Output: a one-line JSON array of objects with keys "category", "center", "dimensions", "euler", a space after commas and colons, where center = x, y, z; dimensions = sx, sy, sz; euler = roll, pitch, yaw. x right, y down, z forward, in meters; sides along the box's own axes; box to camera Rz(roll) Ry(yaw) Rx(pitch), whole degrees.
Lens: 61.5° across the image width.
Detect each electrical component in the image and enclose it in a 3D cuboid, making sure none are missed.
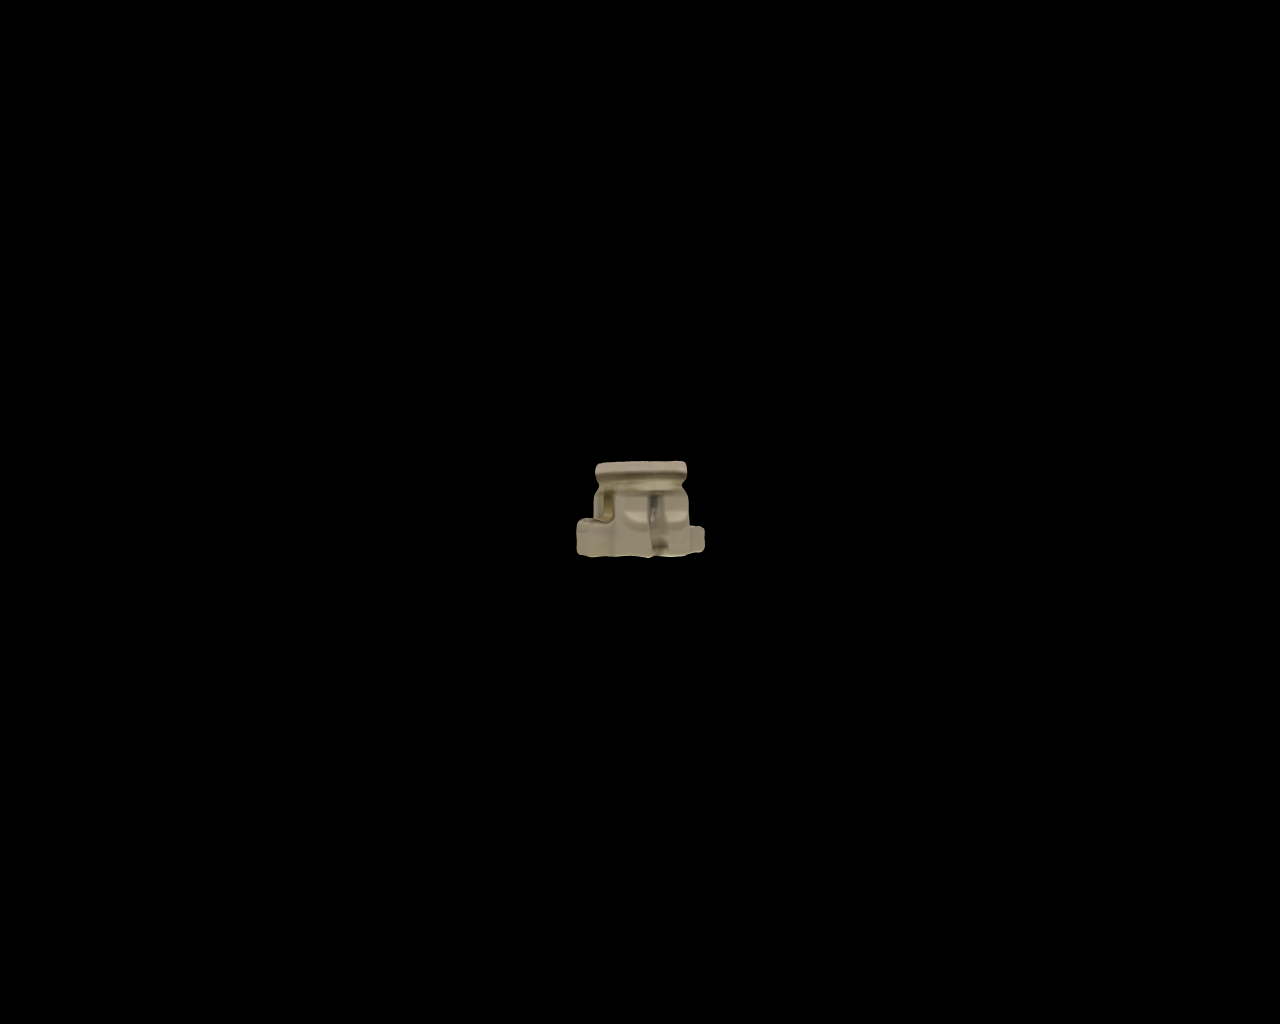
[{"category": "electrical component", "center": [0.001, -0.003, 0.650], "dimensions": [0.078, 0.057, 0.058], "euler": [0, 0, -25]}]
